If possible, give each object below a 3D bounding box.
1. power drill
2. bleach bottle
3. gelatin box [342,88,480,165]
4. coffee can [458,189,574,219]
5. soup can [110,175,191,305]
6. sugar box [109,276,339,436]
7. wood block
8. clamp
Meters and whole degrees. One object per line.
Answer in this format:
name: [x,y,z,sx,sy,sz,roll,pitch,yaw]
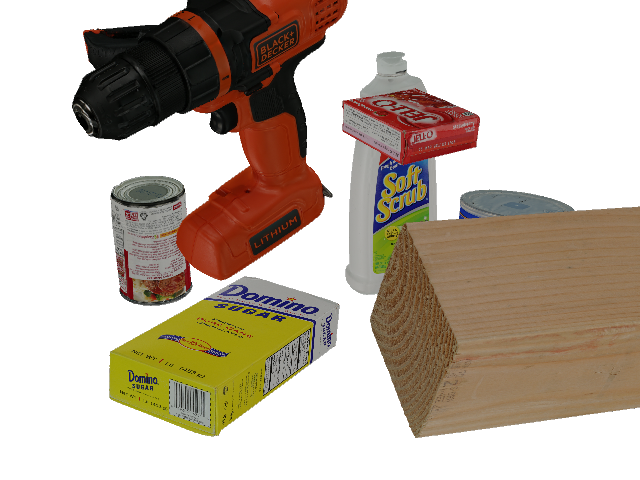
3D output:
power drill: [-0.058,-0.063,0.650,0.184,0.188,0.057,-34,57,-27]
bleach bottle: [0.072,-0.072,1.133,0.102,0.251,0.068,-10,23,-14]
gelatin box: [0.071,-0.093,0.847,0.073,0.030,0.089,-14,28,-28]
coffee can: [0.170,0.034,0.976,0.103,0.140,0.103,5,16,-2]
soup can: [-0.155,-0.001,0.981,0.068,0.102,0.068,-1,25,0]
sugar box: [-0.067,0.080,0.801,0.093,0.048,0.175,16,26,25]
wood block: [0.146,0.044,0.627,0.205,0.091,0.090,-4,-43,-19]
clamp: [-0.118,-0.154,0.857,0.172,0.039,0.120,19,27,41]
